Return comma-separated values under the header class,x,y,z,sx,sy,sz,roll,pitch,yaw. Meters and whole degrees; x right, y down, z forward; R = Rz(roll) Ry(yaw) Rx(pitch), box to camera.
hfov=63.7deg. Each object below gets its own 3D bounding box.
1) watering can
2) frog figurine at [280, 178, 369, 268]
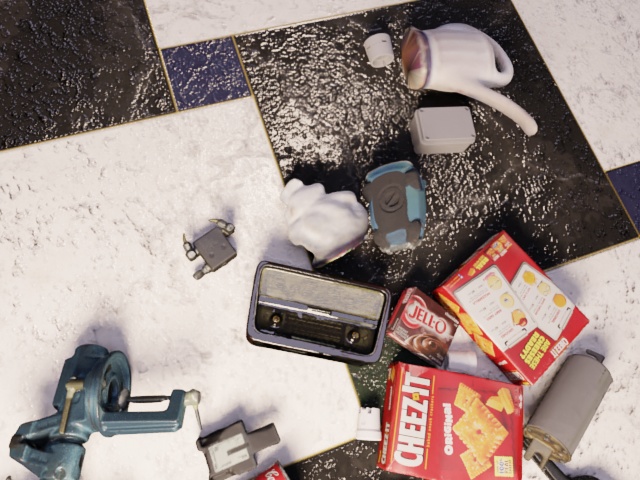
class,x,y,z,sx,sy,sz,roll,pitch,yaw
watering can,0.281,-0.331,1.015,0.224,0.101,0.356,-2,51,-8
frog figurine,0.003,-0.045,0.891,0.137,0.123,0.159,-32,90,2
